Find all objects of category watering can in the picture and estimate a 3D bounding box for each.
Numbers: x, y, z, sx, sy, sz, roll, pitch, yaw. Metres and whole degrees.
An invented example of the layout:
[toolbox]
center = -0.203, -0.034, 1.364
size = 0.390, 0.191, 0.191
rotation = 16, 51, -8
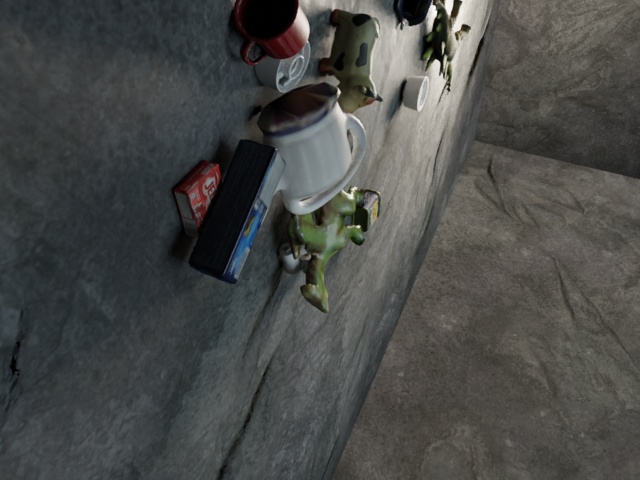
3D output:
[watering can]
center = -0.048, -0.127, 0.876
size = 0.352, 0.105, 0.219
rotation = -38, 134, -26

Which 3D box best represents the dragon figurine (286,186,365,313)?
[dragon figurine]
center = 0.003, -0.055, 1.094
size = 0.244, 0.122, 0.409
rotation = -10, 99, -67
